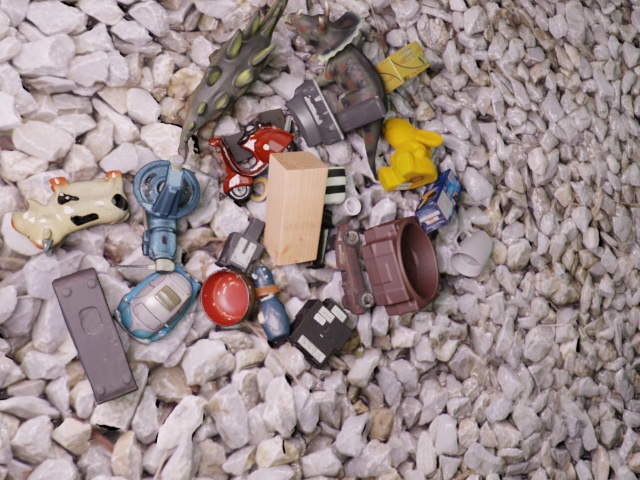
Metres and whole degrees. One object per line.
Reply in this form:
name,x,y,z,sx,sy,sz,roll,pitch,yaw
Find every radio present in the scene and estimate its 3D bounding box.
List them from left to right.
radio,-0.386,0.162,0.924,0.073,0.131,0.229,-22,93,-24

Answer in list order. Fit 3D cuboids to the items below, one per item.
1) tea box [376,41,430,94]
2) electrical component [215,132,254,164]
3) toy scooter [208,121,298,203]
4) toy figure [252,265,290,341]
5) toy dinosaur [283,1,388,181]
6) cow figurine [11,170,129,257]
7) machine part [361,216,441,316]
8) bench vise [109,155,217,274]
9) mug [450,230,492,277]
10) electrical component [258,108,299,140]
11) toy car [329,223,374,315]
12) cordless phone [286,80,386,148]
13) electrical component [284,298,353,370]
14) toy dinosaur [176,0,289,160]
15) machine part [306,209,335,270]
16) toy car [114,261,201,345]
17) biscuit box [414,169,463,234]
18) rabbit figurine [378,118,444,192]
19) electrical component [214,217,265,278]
tea box,0.158,-0.376,1.232,0.098,0.170,0.068,-37,101,-26
electrical component,-0.171,-0.191,1.131,0.094,0.021,0.063,-25,93,-20
toy scooter,-0.144,-0.177,1.083,0.184,0.075,0.135,-42,104,-1
toy figure,-0.106,0.127,1.094,0.064,0.058,0.154,16,50,-62
toy dinosaur,0.079,-0.333,1.177,0.131,0.192,0.404,-36,98,-23
cow figurine,-0.440,-0.048,0.957,0.195,0.085,0.127,-13,83,-27
machine part,0.186,0.054,1.189,0.201,0.087,0.201,-16,89,-57
bench vise,-0.275,-0.062,0.958,0.129,0.240,0.223,15,61,-19
mug,0.375,0.019,1.338,0.109,0.081,0.107,47,56,-7
electrical component,-0.093,-0.247,1.165,0.102,0.045,0.078,-12,90,-26
toy car,0.063,0.065,1.172,0.053,0.089,0.202,-13,88,-23
cordless phone,0.036,-0.283,1.131,0.146,0.184,0.089,62,36,-18
electrical component,0.001,0.191,1.144,0.114,0.058,0.134,48,67,-15
toy dinosaur,-0.159,-0.349,1.064,0.105,0.199,0.471,32,73,-22
machine part,-0.002,-0.004,1.169,0.084,0.039,0.139,18,75,-52
toy car,-0.291,0.115,0.992,0.161,0.103,0.109,-44,103,-21
biscuit box,0.282,-0.096,1.265,0.059,0.063,0.203,53,35,-12
rabbit figurine,0.211,-0.216,1.270,0.162,0.122,0.173,-12,70,-20
electrical component,-0.156,0.012,1.099,0.075,0.048,0.119,26,72,-20
